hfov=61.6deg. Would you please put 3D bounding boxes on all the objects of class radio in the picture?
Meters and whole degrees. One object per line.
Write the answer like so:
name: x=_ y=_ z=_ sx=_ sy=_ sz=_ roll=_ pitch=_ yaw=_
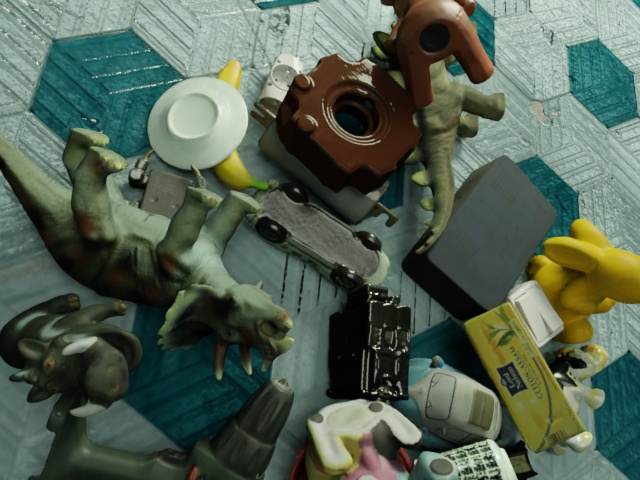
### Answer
radio: x=0.236 y=-0.003 z=0.777 sx=0.131 sy=0.073 sz=0.229 roll=44 pitch=65 yaw=-4

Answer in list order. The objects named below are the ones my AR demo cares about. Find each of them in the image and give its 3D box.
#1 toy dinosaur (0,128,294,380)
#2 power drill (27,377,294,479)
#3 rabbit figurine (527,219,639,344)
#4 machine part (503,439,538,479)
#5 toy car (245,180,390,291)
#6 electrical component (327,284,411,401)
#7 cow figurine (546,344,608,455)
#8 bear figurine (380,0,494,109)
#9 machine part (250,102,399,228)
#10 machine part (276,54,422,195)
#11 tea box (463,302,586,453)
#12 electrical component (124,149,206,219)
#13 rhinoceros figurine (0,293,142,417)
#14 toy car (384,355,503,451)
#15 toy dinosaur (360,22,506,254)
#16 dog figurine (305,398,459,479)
toy dinosaur: x=-0.204 y=0.006 z=0.575 sx=0.405 sy=0.131 sz=0.192 roll=23 pitch=98 yaw=2
power drill: x=-0.157 y=0.208 z=0.522 sx=0.207 sy=0.086 sz=0.232 roll=22 pitch=94 yaw=-11
rabbit figurine: x=0.391 y=0.052 z=0.764 sx=0.122 sy=0.173 sz=0.162 roll=-27 pitch=89 yaw=-23
machine part: x=0.256 y=0.338 z=0.695 sx=0.084 sy=0.039 sz=0.139 roll=-3 pitch=72 yaw=-30
toy car: x=-0.001 y=-0.002 z=0.693 sx=0.202 sy=0.056 sz=0.073 roll=33 pitch=68 yaw=-7
electrical component: x=0.056 y=0.123 z=0.642 sx=0.058 sy=0.115 sz=0.134 roll=12 pitch=68 yaw=-22
cow figurine: x=0.340 y=0.205 z=0.755 sx=0.098 sy=0.068 sz=0.167 roll=34 pitch=64 yaw=-2
bear figurine: x=0.147 y=-0.288 z=0.729 sx=0.131 sy=0.120 sz=0.196 roll=57 pitch=21 yaw=-33
machine part: x=0.006 y=-0.099 z=0.708 sx=0.243 sy=0.079 sz=0.079 roll=40 pitch=64 yaw=-1
machine part: x=0.039 y=-0.145 z=0.662 sx=0.179 sy=0.056 sz=0.179 roll=7 pitch=67 yaw=-18
tea box: x=0.253 y=0.174 z=0.682 sx=0.068 sy=0.098 sz=0.170 roll=-29 pitch=64 yaw=7
electrical component: x=-0.186 y=-0.058 z=0.643 sx=0.102 sy=0.045 sz=0.078 roll=22 pitch=65 yaw=-13
rhinoceros figurine: x=-0.232 y=0.100 z=0.497 sx=0.112 sy=0.191 sz=0.073 roll=-10 pitch=102 yaw=-50
toy car: x=0.166 y=0.211 z=0.663 sx=0.162 sy=0.103 sz=0.109 roll=24 pitch=67 yaw=-9
toy dinosaur: x=0.157 y=-0.197 z=0.793 sx=0.199 sy=0.105 sz=0.471 roll=-2 pitch=63 yaw=-13
dog figurine: x=0.055 y=0.296 z=0.536 sx=0.108 sy=0.192 sz=0.219 roll=-9 pitch=111 yaw=-27
